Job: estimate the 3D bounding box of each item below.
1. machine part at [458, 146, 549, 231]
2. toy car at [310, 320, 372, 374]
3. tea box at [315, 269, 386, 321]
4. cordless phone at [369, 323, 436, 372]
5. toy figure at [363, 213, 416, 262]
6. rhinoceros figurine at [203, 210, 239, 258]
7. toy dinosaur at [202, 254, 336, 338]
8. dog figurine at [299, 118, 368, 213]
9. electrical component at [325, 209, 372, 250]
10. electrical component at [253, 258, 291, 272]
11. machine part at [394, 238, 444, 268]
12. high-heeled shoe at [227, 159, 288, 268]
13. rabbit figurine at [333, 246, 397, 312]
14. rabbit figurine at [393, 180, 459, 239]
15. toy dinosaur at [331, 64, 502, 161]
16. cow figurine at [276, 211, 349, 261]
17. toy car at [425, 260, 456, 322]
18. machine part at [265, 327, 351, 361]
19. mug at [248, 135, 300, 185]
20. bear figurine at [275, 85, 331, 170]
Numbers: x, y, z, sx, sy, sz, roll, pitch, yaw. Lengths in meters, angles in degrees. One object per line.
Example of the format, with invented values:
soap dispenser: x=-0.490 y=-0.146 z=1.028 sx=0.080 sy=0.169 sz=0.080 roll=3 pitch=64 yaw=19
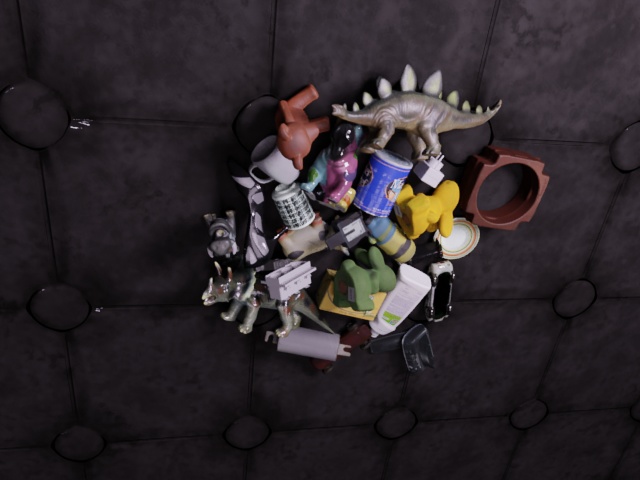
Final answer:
machine part: x=0.467 y=-0.134 z=1.391 sx=0.201 sy=0.087 sz=0.201 roll=7 pitch=115 yaw=-16
toy car: x=0.059 y=0.311 z=1.573 sx=0.202 sy=0.053 sz=0.089 roll=-36 pitch=99 yaw=7
tea box: x=0.084 y=0.152 z=1.480 sx=0.169 sy=0.068 sz=0.098 roll=14 pitch=115 yaw=-18
cordless phone: x=0.248 y=0.339 z=1.625 sx=0.184 sy=0.089 sz=0.146 roll=-13 pitch=122 yaw=9
toy figure: x=0.174 y=-0.009 z=1.397 sx=0.082 sy=0.089 sz=0.180 roll=-38 pitch=122 yaw=17
rhinoceros figurine: x=-0.230 y=-0.012 z=1.259 sx=0.073 sy=0.190 sz=0.112 roll=-7 pitch=102 yaw=-4
toy dinosaur: x=-0.126 y=0.146 z=1.410 sx=0.405 sy=0.131 sz=0.192 roll=8 pitch=105 yaw=-27
dog figurine: x=0.052 y=-0.188 z=1.265 sx=0.109 sy=0.191 sz=0.219 roll=25 pitch=88 yaw=18
electrical component: x=0.061 y=-0.017 z=1.313 sx=0.119 sy=0.048 sz=0.074 roll=-34 pitch=106 yaw=-13
electrical component: x=-0.120 y=0.062 z=1.330 sx=0.063 sy=0.094 sz=0.021 roll=-6 pitch=95 yaw=37
machine part: x=0.269 y=0.044 z=1.468 sx=0.139 sy=0.039 sz=0.084 roll=-23 pitch=113 yaw=20
high-heeled shoe: x=-0.183 y=-0.056 z=1.271 sx=0.145 sy=0.086 sz=0.248 roll=-39 pitch=104 yaw=-9
rabbit figurine: x=0.122 y=0.098 z=1.397 sx=0.170 sy=0.121 sz=0.159 roll=-8 pitch=90 yaw=-36
rabbit figurine: x=0.289 y=-0.080 z=1.371 sx=0.173 sy=0.122 sz=0.162 roll=-32 pitch=114 yaw=-15
toy dinosaur: x=0.230 y=-0.282 z=1.215 sx=0.471 sy=0.105 sz=0.198 roll=2 pitch=93 yaw=-28
cow figurine: x=-0.003 y=-0.004 z=1.367 sx=0.195 sy=0.086 sz=0.127 roll=-22 pitch=116 yaw=0
toy car: x=0.342 y=0.150 z=1.541 sx=0.073 sy=0.056 sz=0.201 roll=-10 pitch=122 yaw=-13
machine part: x=-0.033 y=0.286 z=1.504 sx=0.243 sy=0.079 sz=0.079 roll=10 pitch=117 yaw=1
mug: x=-0.105 y=-0.171 z=1.256 sx=0.109 sy=0.081 sz=0.107 roll=-43 pitch=127 yaw=7
bear figurine: x=-0.038 y=-0.243 z=1.161 sx=0.132 sy=0.196 sz=0.120 roll=-26 pitch=118 yaw=2
